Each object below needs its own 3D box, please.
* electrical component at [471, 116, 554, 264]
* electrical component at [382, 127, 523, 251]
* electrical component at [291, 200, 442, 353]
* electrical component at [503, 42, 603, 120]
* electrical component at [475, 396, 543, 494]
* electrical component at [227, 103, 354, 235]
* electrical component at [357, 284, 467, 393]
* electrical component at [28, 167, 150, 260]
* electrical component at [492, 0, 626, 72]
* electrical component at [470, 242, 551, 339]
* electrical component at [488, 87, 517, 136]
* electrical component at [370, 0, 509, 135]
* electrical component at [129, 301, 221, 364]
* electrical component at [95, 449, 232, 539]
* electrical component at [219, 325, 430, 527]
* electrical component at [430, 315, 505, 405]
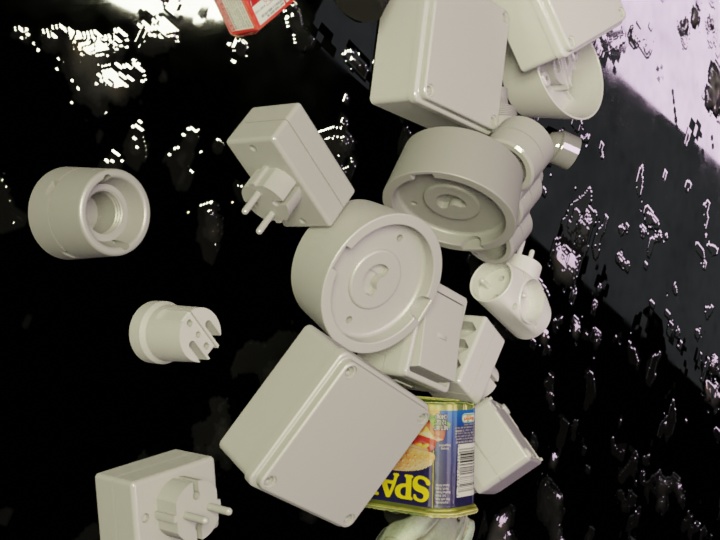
[{"bbox_3d":[0.133,-0.076,0.924,0.073,0.052,0.138,-48,157,-37],"label":"electrical component"},{"bbox_3d":[0.078,-0.069,0.856,0.108,0.108,0.060,45,53,-40],"label":"electrical component"},{"bbox_3d":[0.000,0.000,0.792,0.108,0.060,0.108,-17,121,-31],"label":"electrical component"},{"bbox_3d":[0.178,-0.187,0.998,0.099,0.064,0.099,-3,94,-49],"label":"electrical component"},{"bbox_3d":[0.110,0.152,0.911,0.061,0.061,0.096,56,7,19],"label":"electrical component"},{"bbox_3d":[-0.056,-0.058,0.742,0.075,0.047,0.083,-57,131,-31],"label":"electrical component"},{"bbox_3d":[0.045,0.044,0.853,0.062,0.061,0.096,28,70,-46],"label":"electrical component"},{"bbox_3d":[-0.156,-0.033,0.626,0.055,0.047,0.055,-2,93,-50],"label":"electrical component"},{"bbox_3d":[0.166,-0.242,0.934,0.109,0.056,0.108,-34,103,-41],"label":"electrical component"},{"bbox_3d":[0.143,0.011,0.980,0.077,0.044,0.079,40,61,-42],"label":"electrical component"},{"bbox_3d":[0.122,-0.130,0.951,0.048,0.048,0.062,12,75,-49],"label":"electrical component"},{"bbox_3d":[0.066,-0.174,0.873,0.109,0.056,0.108,14,81,-49],"label":"electrical component"},{"bbox_3d":[-0.116,0.040,0.677,0.040,0.046,0.040,0,90,-50],"label":"electrical component"},{"bbox_3d":[-0.112,0.145,0.661,0.066,0.077,0.047,-10,99,-49],"label":"electrical component"},{"bbox_3d":[-0.023,0.111,0.754,0.108,0.056,0.109,-54,134,-1],"label":"electrical component"},{"bbox_3d":[0.094,0.086,0.924,0.076,0.047,0.065,49,56,-39],"label":"electrical component"}]
